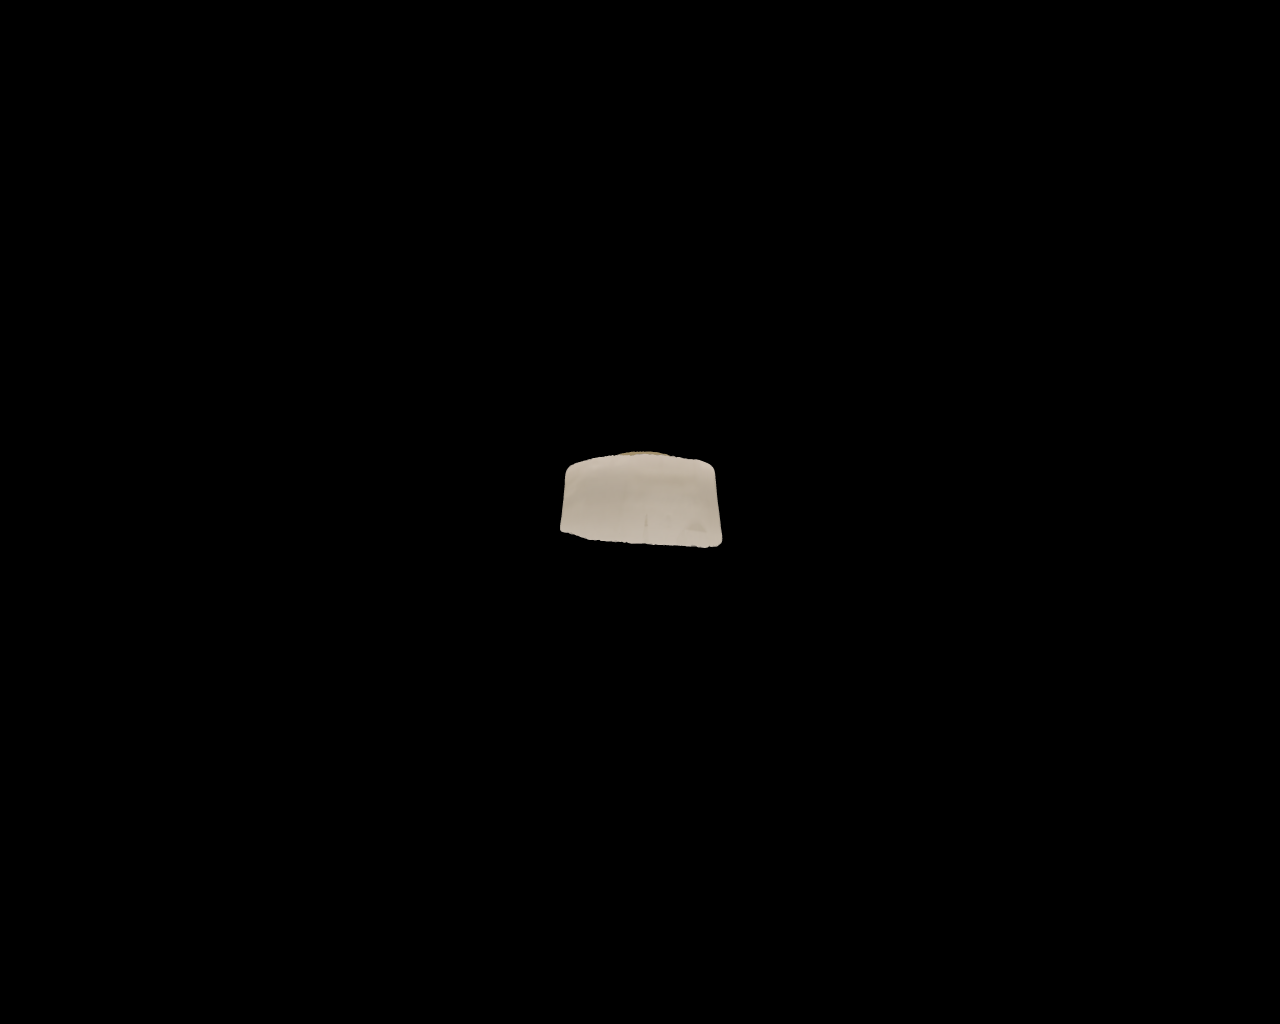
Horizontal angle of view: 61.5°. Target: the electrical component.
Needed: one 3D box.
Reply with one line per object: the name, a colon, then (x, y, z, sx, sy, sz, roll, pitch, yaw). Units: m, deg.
electrical component: (0.001, -0.003, 0.650, 0.099, 0.064, 0.099, 0, -9, 0)
